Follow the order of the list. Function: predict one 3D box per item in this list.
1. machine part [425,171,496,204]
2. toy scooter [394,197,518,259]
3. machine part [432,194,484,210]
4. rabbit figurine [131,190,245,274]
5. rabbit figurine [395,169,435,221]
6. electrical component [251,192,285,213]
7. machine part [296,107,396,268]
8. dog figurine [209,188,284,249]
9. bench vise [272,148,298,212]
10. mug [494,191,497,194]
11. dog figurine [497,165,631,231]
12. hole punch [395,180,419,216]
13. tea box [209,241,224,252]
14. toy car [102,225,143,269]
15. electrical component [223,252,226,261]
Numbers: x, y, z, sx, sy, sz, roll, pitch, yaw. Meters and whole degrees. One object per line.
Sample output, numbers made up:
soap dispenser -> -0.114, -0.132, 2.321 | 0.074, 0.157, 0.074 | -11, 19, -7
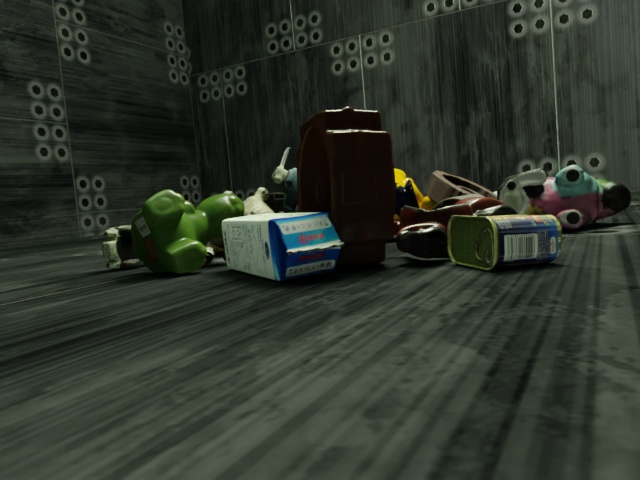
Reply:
machine part -> 0.303, -0.083, 1.106 | 0.179, 0.056, 0.179 | 20, 18, -7
toy scooter -> 0.165, -0.017, 0.725 | 0.184, 0.075, 0.135 | -10, 11, -24
machine part -> 0.245, -0.038, 0.910 | 0.079, 0.079, 0.243 | -3, 6, 28
rabbit figurine -> -0.196, -0.011, 0.842 | 0.170, 0.121, 0.159 | -27, -4, -39
rabbit figurine -> 0.216, -0.077, 1.211 | 0.173, 0.121, 0.162 | 21, 8, -15
electrical component -> -0.095, -0.044, 1.131 | 0.134, 0.114, 0.058 | -2, 3, 19
machine part -> 0.030, -0.068, 0.731 | 0.087, 0.200, 0.201 | -4, 3, -16
dog figurine -> -0.147, -0.020, 0.988 | 0.172, 0.121, 0.191 | -24, 18, -2
bench vise -> 0.034, -0.104, 0.986 | 0.240, 0.223, 0.129 | -41, 15, 51
mug -> 0.400, -0.068, 1.194 | 0.107, 0.080, 0.109 | -16, 10, 3
dog figurine -> 0.440, -0.070, 0.966 | 0.192, 0.108, 0.219 | -5, -1, 41
hole punch -> 0.150, -0.053, 1.029 | 0.092, 0.115, 0.142 | -12, 2, 14
tea box -> -0.200, -0.029, 1.173 | 0.068, 0.098, 0.169 | -5, 3, -4
toy car -> -0.305, 0.007, 0.970 | 0.056, 0.073, 0.201 | 2, 7, 32
electrical component -> -0.113, 0.023, 0.875 | 0.094, 0.021, 0.063 | -5, 4, -19
